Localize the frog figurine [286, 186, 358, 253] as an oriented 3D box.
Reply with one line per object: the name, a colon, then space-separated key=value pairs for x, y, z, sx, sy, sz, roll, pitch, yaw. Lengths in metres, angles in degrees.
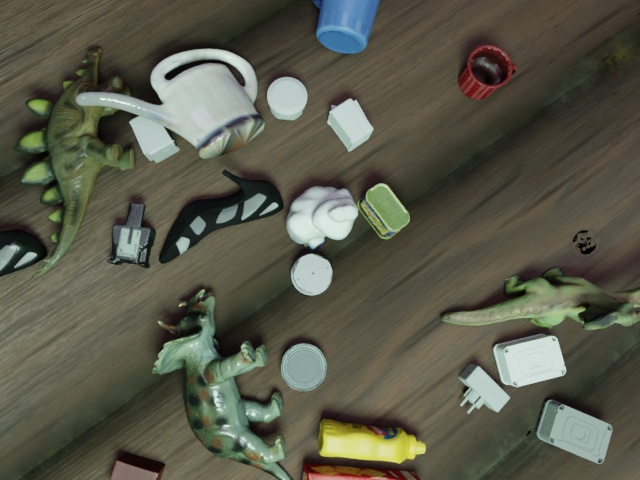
frog figurine: x=0.003 y=-0.048 z=0.960 sx=0.138 sy=0.158 sz=0.123 roll=-25 pitch=84 yaw=-8

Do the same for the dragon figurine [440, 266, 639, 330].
dragon figurine: x=0.449 y=0.119 z=0.932 sx=0.411 sy=0.242 sz=0.122 roll=-13 pitch=88 yaw=-8

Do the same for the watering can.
watering can: x=-0.249 y=-0.249 z=0.978 sx=0.352 sy=0.102 sz=0.225 roll=-33 pitch=85 yaw=-32
